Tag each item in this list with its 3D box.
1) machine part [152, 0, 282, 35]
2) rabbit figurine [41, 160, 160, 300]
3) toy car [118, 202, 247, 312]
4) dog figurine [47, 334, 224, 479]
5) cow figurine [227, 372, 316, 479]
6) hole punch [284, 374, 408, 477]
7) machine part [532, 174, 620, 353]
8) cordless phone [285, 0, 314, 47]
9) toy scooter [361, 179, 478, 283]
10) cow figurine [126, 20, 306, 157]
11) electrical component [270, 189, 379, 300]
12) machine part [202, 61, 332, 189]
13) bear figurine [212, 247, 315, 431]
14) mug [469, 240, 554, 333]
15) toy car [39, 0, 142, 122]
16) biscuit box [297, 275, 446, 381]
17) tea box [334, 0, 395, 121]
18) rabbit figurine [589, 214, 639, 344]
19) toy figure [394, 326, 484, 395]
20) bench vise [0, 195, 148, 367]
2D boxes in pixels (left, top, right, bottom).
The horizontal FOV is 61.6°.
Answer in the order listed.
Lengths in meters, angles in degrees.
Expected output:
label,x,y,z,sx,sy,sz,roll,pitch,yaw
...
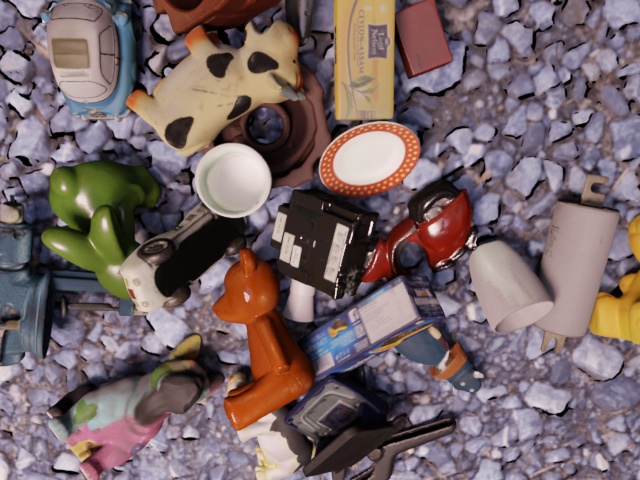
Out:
label,x,y,z,sx,sy,sz,roll,pitch,yaw
machine part,-0.118,-0.336,0.570,0.087,0.201,0.201,-23,105,-35
rabbit figurine,-0.248,-0.009,0.652,0.121,0.159,0.170,-28,81,0
toy car,-0.156,0.010,0.658,0.056,0.202,0.073,3,122,31
dog figurine,-0.250,0.222,0.751,0.219,0.192,0.108,-31,99,-27
cow figurine,-0.068,0.256,0.765,0.098,0.068,0.167,-19,105,0
hole punch,0.028,0.247,0.721,0.115,0.092,0.142,21,117,-46
machine part,0.328,0.035,0.700,0.079,0.079,0.243,9,104,0
cordless phone,-0.014,-0.313,0.600,0.089,0.147,0.184,-6,110,-23
toy scooter,0.136,0.018,0.703,0.184,0.075,0.135,-38,98,12
cow figurine,-0.103,-0.171,0.605,0.195,0.085,0.127,-39,98,12
electrical component,-0.001,-0.002,0.685,0.134,0.058,0.114,26,107,35
machine part,-0.069,-0.145,0.682,0.179,0.056,0.179,1,104,2
bear figurine,-0.090,0.118,0.683,0.132,0.120,0.196,-27,87,-10
mug,0.240,0.060,0.702,0.081,0.109,0.107,-18,60,-1
toy car,-0.282,-0.225,0.647,0.109,0.103,0.161,4,101,2
biscuit box,0.059,0.117,0.688,0.202,0.063,0.059,-38,61,35
tea box,0.051,-0.228,0.639,0.068,0.098,0.169,0,101,1
rabbit figurine,0.445,0.050,0.686,0.162,0.122,0.173,2,84,-2
toy figure,0.162,0.156,0.742,0.154,0.064,0.058,35,63,-11
bench vise,-0.349,0.062,0.710,0.240,0.129,0.223,6,94,-21
